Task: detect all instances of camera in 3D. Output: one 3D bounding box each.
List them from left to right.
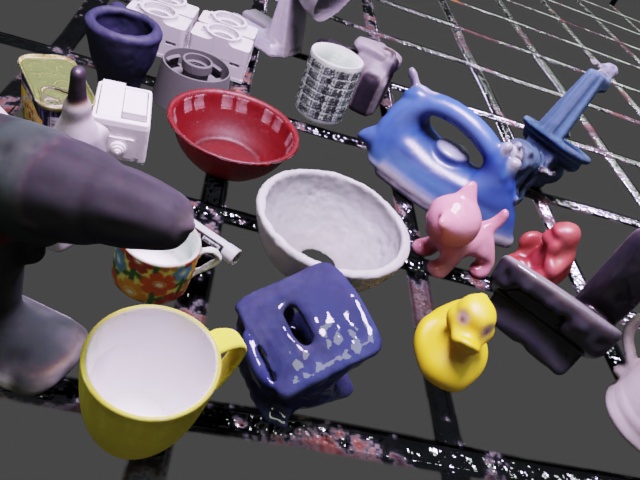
[{"bbox_3d":[0.059,-0.295,0.956,0.137,0.101,0.143,26,38,2],"label":"camera"}]

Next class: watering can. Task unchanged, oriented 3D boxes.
[{"bbox_3d":[0.387,0.132,0.555,0.172,0.194,0.101,30,38,7],"label":"watering can"}]

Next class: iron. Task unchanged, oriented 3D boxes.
[{"bbox_3d":[0.185,-0.115,0.780,0.257,0.141,0.119,38,40,17],"label":"iron"}]

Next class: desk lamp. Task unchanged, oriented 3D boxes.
[{"bbox_3d":[-0.045,-0.416,0.952,0.203,0.213,0.118,35,40,14],"label":"desk lamp"}]

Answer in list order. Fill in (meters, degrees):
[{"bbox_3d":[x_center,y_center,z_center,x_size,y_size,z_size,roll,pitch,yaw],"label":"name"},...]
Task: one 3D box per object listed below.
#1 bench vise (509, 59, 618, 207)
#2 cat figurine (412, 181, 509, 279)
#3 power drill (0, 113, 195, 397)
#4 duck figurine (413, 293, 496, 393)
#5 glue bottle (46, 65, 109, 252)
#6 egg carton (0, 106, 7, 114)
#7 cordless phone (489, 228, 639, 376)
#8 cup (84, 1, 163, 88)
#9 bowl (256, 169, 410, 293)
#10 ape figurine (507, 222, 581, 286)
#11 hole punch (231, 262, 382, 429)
[{"bbox_3d":[0.352,-0.152,0.846,0.121,0.219,0.208,35,39,14],"label":"bench vise"},{"bbox_3d":[0.168,-0.015,0.673,0.128,0.117,0.067,-2,45,-29],"label":"cat figurine"},{"bbox_3d":[-0.201,0.007,0.382,0.229,0.208,0.076,25,38,1],"label":"power drill"},{"bbox_3d":[0.143,0.087,0.567,0.077,0.086,0.105,27,38,4],"label":"duck figurine"},{"bbox_3d":[-0.212,-0.072,0.497,0.037,0.173,0.078,29,38,7],"label":"glue bottle"},{"bbox_3d":[-0.327,-0.078,0.528,0.150,0.069,0.107,41,41,20],"label":"egg carton"},{"bbox_3d":[0.273,0.039,0.611,0.147,0.185,0.094,35,39,14],"label":"cordless phone"},{"bbox_3d":[-0.258,-0.244,0.737,0.092,0.095,0.117,-2,45,-29],"label":"cup"},{"bbox_3d":[0.006,0.002,0.604,0.168,0.074,0.167,15,39,-12],"label":"bowl"},{"bbox_3d":[0.293,0.013,0.727,0.076,0.092,0.078,20,38,-5],"label":"ape figurine"},{"bbox_3d":[-0.016,0.084,0.484,0.101,0.091,0.108,-8,48,-34],"label":"hole punch"}]
